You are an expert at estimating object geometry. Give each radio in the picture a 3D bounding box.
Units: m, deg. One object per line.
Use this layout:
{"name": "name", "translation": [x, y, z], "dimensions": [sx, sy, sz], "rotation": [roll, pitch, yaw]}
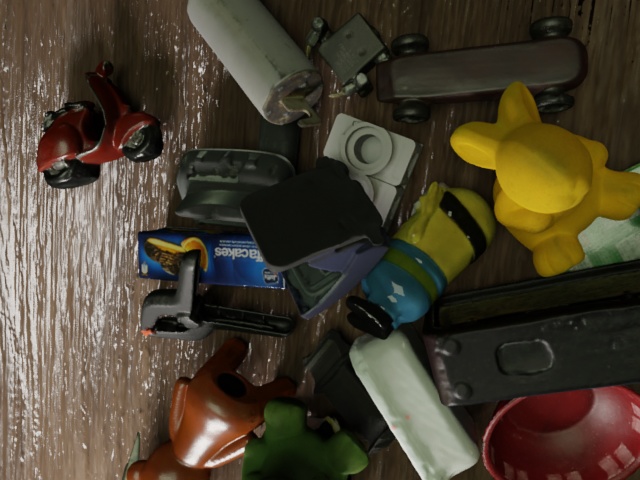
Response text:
{"name": "radio", "translation": [0.212, 0.082, 0.492], "dimensions": [0.230, 0.131, 0.073], "rotation": [-15, 95, 20]}

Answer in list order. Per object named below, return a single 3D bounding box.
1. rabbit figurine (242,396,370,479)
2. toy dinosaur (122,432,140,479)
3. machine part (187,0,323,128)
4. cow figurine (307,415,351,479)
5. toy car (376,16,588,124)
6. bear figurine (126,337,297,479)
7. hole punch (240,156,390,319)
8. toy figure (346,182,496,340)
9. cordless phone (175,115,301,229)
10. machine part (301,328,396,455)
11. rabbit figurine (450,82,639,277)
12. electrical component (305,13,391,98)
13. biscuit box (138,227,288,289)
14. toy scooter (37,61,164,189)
{"name": "rabbit figurine", "translation": [-0.045, 0.248, 0.524], "dimensions": [0.121, 0.170, 0.159], "rotation": [37, 94, 8]}
{"name": "toy dinosaur", "translation": [-0.222, 0.463, 0.711], "dimensions": [0.192, 0.131, 0.404], "rotation": [-24, 81, 19]}
{"name": "machine part", "translation": [-0.072, -0.211, 0.588], "dimensions": [0.079, 0.079, 0.243], "rotation": [-44, 70, 18]}
{"name": "cow figurine", "translation": [0.006, 0.293, 0.637], "dimensions": [0.098, 0.068, 0.167], "rotation": [-16, 91, 14]}
{"name": "toy car", "translation": [0.158, -0.166, 0.541], "dimensions": [0.202, 0.053, 0.089], "rotation": [-3, 90, 15]}
{"name": "bear figurine", "translation": [-0.135, 0.237, 0.650], "dimensions": [0.120, 0.132, 0.195], "rotation": [34, 111, 13]}
{"name": "hole punch", "translation": [-0.001, -0.002, 0.516], "dimensions": [0.116, 0.092, 0.142], "rotation": [-25, 43, -6]}
{"name": "toy figure", "translation": [0.103, 0.021, 0.539], "dimensions": [0.089, 0.082, 0.180], "rotation": [39, 70, -1]}
{"name": "cordless phone", "translation": [-0.091, -0.105, 0.632], "dimensions": [0.147, 0.088, 0.184], "rotation": [6, 86, 19]}
{"name": "machine part", "translation": [0.037, 0.173, 0.614], "dimensions": [0.139, 0.039, 0.084], "rotation": [52, 122, 19]}
{"name": "rabbit figurine", "translation": [0.198, -0.061, 0.468], "dimensions": [0.122, 0.173, 0.162], "rotation": [-38, 73, 20]}
{"name": "electrical component", "translation": [0.031, -0.201, 0.586], "dimensions": [0.078, 0.045, 0.102], "rotation": [-32, 85, 21]}
{"name": "biscuit box", "translation": [-0.121, 0.020, 0.653], "dimensions": [0.203, 0.059, 0.062], "rotation": [2, 96, 19]}
{"name": "toy scooter", "translation": [-0.292, -0.148, 0.688], "dimensions": [0.184, 0.075, 0.135], "rotation": [-16, 91, 17]}
